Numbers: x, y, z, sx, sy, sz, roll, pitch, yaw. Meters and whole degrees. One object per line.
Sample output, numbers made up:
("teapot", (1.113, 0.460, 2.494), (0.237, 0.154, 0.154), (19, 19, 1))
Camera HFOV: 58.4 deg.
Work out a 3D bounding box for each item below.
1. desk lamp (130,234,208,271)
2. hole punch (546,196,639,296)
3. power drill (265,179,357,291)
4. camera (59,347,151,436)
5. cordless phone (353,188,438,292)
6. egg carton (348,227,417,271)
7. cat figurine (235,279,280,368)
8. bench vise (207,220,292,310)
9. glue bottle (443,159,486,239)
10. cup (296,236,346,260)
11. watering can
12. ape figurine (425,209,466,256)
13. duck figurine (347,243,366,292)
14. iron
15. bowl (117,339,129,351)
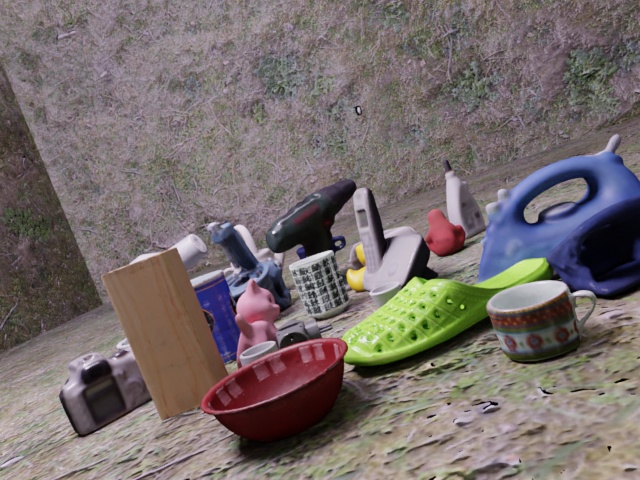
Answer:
("desk lamp", (-0.302, 0.106, 1.287), (0.203, 0.213, 0.118), (-20, 6, 10))
("hole punch", (0.311, 0.005, 0.633), (0.109, 0.091, 0.101), (-22, 6, -13))
("power drill", (0.011, 0.004, 1.153), (0.230, 0.208, 0.075), (-24, 6, -30))
("camera", (-0.337, 0.219, 0.889), (0.143, 0.101, 0.136), (-25, 7, -37))
("cordless phone", (0.110, -0.003, 0.971), (0.094, 0.185, 0.147), (-23, 6, -28))
("egg carton", (0.140, 0.023, 1.228), (0.151, 0.069, 0.107), (-23, 6, -27))
("cat figurine", (-0.099, 0.121, 0.876), (0.067, 0.118, 0.128), (-19, 6, 15))
("bench vise", (-0.155, 0.060, 1.153), (0.121, 0.220, 0.207), (-20, 5, 9))
("glue bottle", (0.296, -0.091, 1.221), (0.078, 0.173, 0.037), (-24, 7, -34))
("cup", (0.015, 0.046, 1.330), (0.117, 0.095, 0.092), (-20, 5, 7))
("watering can", (-0.156, 0.052, 1.380), (0.100, 0.194, 0.173), (-15, 8, 45))
("ape figurine", (0.241, -0.018, 1.130), (0.077, 0.092, 0.076), (-18, 6, 27))
("duck figurine", (0.095, 0.045, 1.085), (0.104, 0.086, 0.078), (-19, 6, 18))
("iron", (0.309, -0.034, 0.759), (0.258, 0.141, 0.118), (-21, 5, 0))
("bowl", (-0.284, 0.195, 1.067), (0.167, 0.075, 0.167), (-20, 5, 2))
